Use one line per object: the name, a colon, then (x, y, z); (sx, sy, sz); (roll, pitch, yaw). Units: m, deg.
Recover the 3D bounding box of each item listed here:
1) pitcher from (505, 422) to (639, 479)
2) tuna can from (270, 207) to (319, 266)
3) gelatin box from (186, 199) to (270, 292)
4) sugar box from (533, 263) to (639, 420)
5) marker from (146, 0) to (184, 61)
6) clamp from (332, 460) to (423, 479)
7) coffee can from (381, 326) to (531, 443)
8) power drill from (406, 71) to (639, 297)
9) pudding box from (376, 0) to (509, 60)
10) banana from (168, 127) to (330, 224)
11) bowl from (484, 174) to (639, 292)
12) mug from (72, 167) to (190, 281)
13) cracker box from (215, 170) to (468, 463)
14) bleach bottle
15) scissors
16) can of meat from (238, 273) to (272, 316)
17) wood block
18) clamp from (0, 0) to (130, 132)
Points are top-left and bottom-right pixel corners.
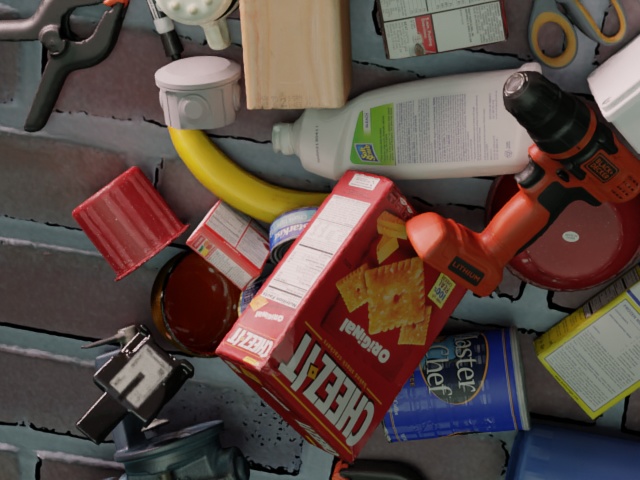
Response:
pitcher: (0.311, 0.269, 1.082); (0.243, 0.145, 0.149); (13, 100, 7)
tuna can: (-0.007, 0.001, 1.040); (0.086, 0.034, 0.086); (-2, 153, -1)
gelatin box: (-0.085, 0.002, 1.046); (0.073, 0.089, 0.030); (41, 113, -8)
sugar box: (0.307, 0.088, 1.048); (0.176, 0.048, 0.093); (-40, 101, 16)
marker: (-0.155, -0.227, 1.004); (0.020, 0.020, 0.121); (-15, 108, 13)
clamp: (0.102, 0.313, 1.169); (0.210, 0.036, 0.165); (25, 113, 0)
coffee can: (0.133, 0.145, 1.063); (0.140, 0.102, 0.103); (-8, 110, 11)
power drill: (0.166, -0.043, 0.914); (0.188, 0.057, 0.184); (-41, 130, 22)
pudding box: (0.108, -0.215, 0.961); (0.113, 0.039, 0.090); (-9, 109, 9)
banana: (-0.067, -0.060, 1.051); (0.198, 0.037, 0.069); (22, 94, -2)
bowl: (0.237, -0.014, 1.012); (0.162, 0.055, 0.162); (3, 112, 8)
mug: (-0.196, -0.016, 1.065); (0.081, 0.093, 0.117); (53, 145, -8)
cracker box: (0.029, 0.070, 0.976); (0.213, 0.072, 0.164); (-54, 129, -18)
bleach bottle: (0.079, -0.108, 0.993); (0.251, 0.068, 0.102); (-1, 94, 14)
scissors: (0.186, -0.234, 0.954); (0.201, 0.016, 0.096); (39, 111, -7)
can of meat: (-0.018, 0.069, 1.056); (0.084, 0.057, 0.102); (-24, 136, 37)
wood block: (-0.022, -0.227, 0.947); (0.090, 0.090, 0.206); (0, 111, 8)
clamp: (-0.261, -0.197, 1.022); (0.172, 0.039, 0.120); (-39, 107, 15)
